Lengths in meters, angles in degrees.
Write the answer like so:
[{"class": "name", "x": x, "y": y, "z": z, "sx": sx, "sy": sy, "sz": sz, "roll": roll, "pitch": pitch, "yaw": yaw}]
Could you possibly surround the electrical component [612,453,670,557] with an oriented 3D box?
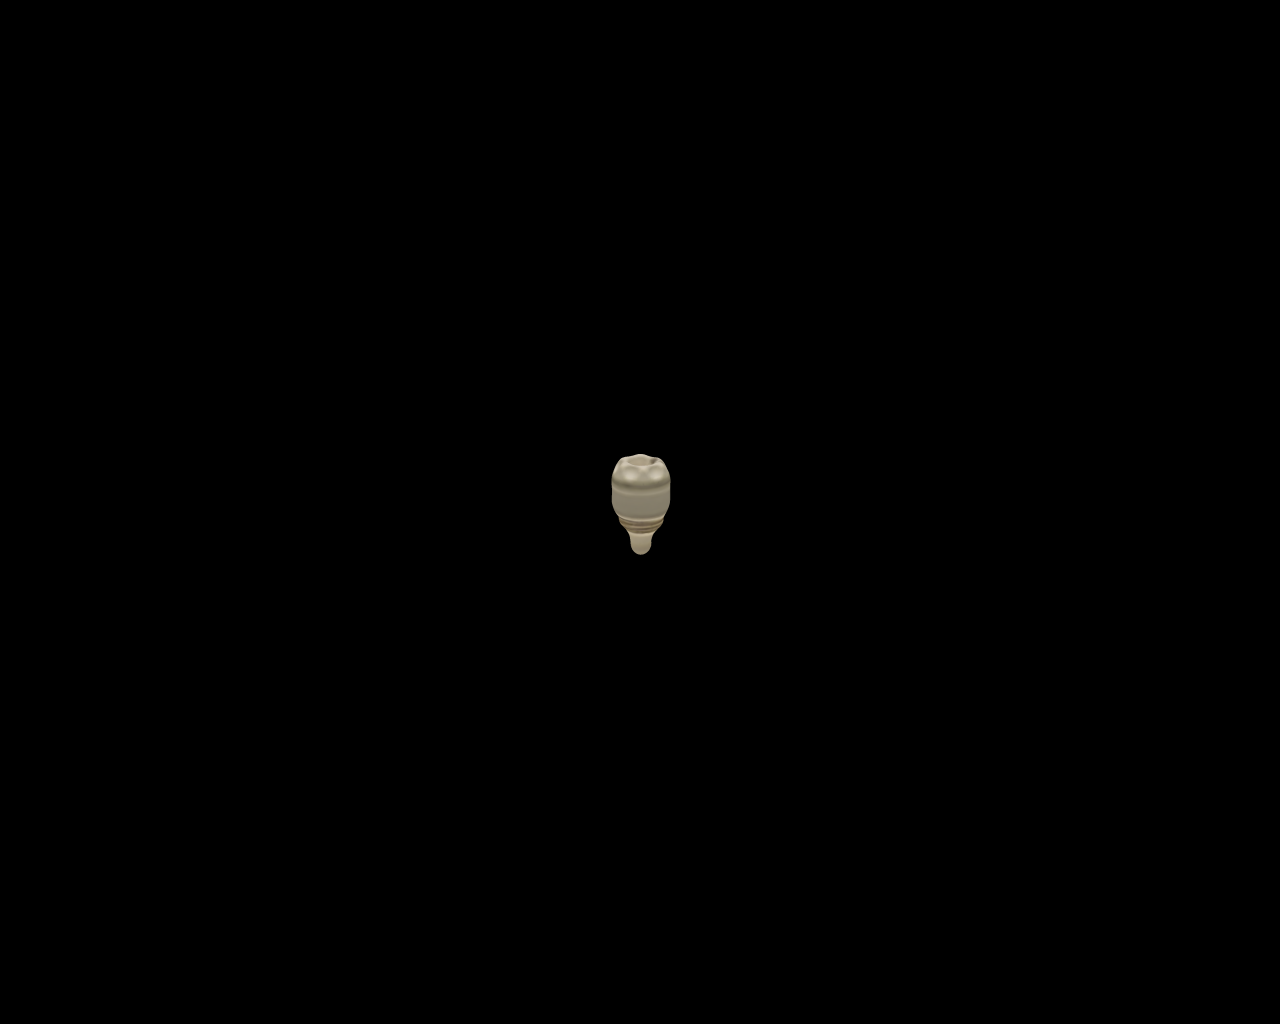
[{"class": "electrical component", "x": 0.001, "y": -0.003, "z": 0.650, "sx": 0.035, "sy": 0.061, "sz": 0.035, "roll": 0, "pitch": 21, "yaw": 0}]
